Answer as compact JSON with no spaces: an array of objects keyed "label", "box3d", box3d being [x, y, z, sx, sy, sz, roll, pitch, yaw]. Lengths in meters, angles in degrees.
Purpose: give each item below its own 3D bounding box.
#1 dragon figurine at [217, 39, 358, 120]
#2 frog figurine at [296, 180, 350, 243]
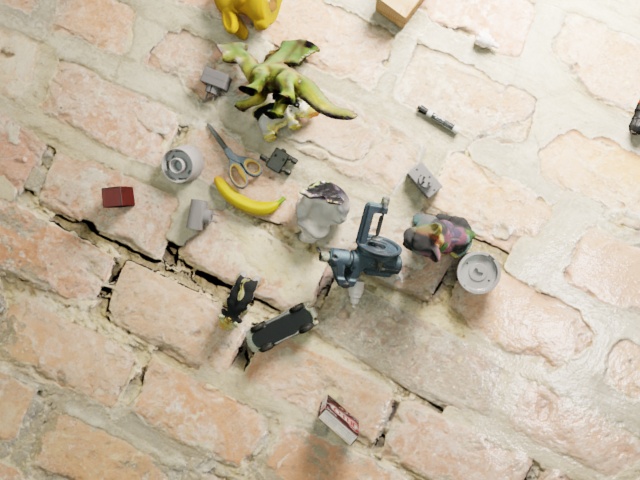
[{"label":"dragon figurine","box3d":[-0.076,-0.416,1.273,0.411,0.247,0.120,15,-25,12]},{"label":"frog figurine","box3d":[0.004,-0.067,1.326,0.137,0.155,0.126,6,39,-3]}]
